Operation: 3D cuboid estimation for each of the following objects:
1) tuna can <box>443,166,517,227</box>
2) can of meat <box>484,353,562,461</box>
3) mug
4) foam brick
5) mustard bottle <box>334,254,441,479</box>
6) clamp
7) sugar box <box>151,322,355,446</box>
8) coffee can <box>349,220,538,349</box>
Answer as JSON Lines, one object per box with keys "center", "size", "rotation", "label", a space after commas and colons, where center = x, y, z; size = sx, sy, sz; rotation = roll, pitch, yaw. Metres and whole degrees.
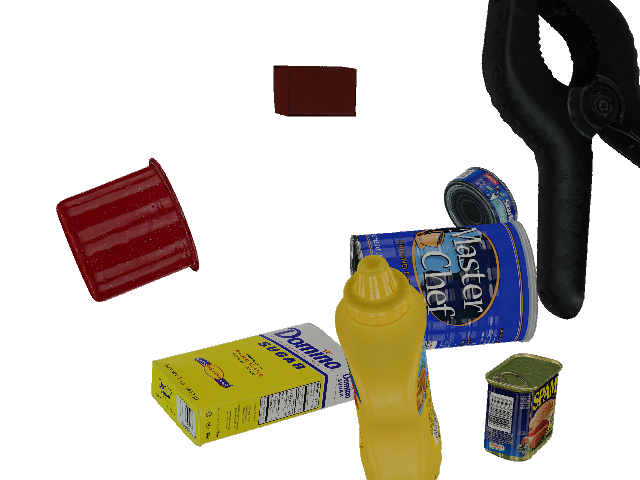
{"center": [0.182, -0.039, 1.220], "size": [0.033, 0.086, 0.086], "rotation": [-34, 16, -26], "label": "tuna can"}
{"center": [0.213, 0.176, 1.132], "size": [0.058, 0.084, 0.101], "rotation": [11, 17, 31], "label": "can of meat"}
{"center": [-0.151, -0.008, 0.814], "size": [0.081, 0.093, 0.117], "rotation": [-23, 21, -14], "label": "mug"}
{"center": [-0.006, -0.158, 1.130], "size": [0.078, 0.051, 0.053], "rotation": [-2, 12, -19], "label": "foam brick"}
{"center": [0.045, 0.083, 0.699], "size": [0.058, 0.191, 0.096], "rotation": [-4, 43, 8], "label": "mustard bottle"}
{"center": [0.119, -0.051, 0.506], "size": [0.120, 0.171, 0.039], "rotation": [-37, 6, -24], "label": "clamp"}
{"center": [-0.058, 0.129, 0.994], "size": [0.175, 0.048, 0.093], "rotation": [-14, 32, -31], "label": "sugar box"}
{"center": [0.100, 0.040, 0.893], "size": [0.140, 0.103, 0.103], "rotation": [-5, 0, -3], "label": "coffee can"}
